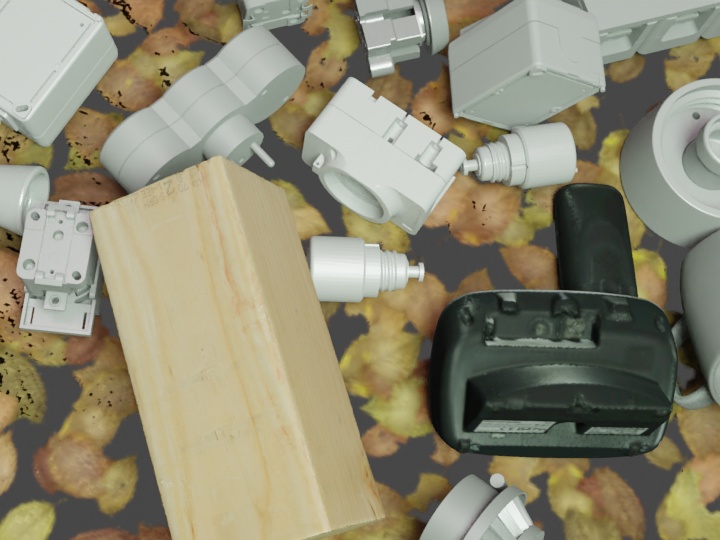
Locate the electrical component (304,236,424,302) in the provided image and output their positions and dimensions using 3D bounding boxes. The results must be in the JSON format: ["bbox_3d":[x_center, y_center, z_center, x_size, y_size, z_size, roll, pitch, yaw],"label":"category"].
[{"bbox_3d":[0.000,0.000,0.665,0.078,0.040,0.040,2,73,-6],"label":"electrical component"}]

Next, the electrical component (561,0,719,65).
[{"bbox_3d":[0.205,-0.202,0.740,0.150,0.061,0.089,-15,75,-11],"label":"electrical component"}]

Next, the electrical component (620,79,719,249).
[{"bbox_3d":[0.232,-0.073,0.703,0.108,0.060,0.108,2,73,-6],"label":"electrical component"}]

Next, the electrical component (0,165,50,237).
[{"bbox_3d":[-0.228,-0.048,0.654,0.065,0.044,0.044,13,72,3],"label":"electrical component"}]

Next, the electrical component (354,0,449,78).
[{"bbox_3d":[0.028,-0.164,0.717,0.055,0.048,0.066,-13,75,-3],"label":"electrical component"}]

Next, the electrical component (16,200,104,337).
[{"bbox_3d":[-0.175,-0.005,0.634,0.042,0.063,0.081,5,72,-4],"label":"electrical component"}]

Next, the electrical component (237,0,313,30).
[{"bbox_3d":[-0.064,-0.195,0.718,0.081,0.042,0.063,-15,77,-10],"label":"electrical component"}]

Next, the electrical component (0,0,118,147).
[{"bbox_3d":[-0.206,-0.124,0.673,0.062,0.061,0.096,33,79,6],"label":"electrical component"}]

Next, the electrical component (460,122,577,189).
[{"bbox_3d":[0.104,-0.072,0.699,0.078,0.040,0.040,-9,74,-9],"label":"electrical component"}]

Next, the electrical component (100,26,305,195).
[{"bbox_3d":[-0.086,-0.085,0.675,0.138,0.052,0.073,-41,81,-16],"label":"electrical component"}]

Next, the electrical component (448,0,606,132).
[{"bbox_3d":[0.101,-0.132,0.693,0.062,0.096,0.061,9,69,-34],"label":"electrical component"}]

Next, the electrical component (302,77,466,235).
[{"bbox_3d":[0.012,-0.068,0.682,0.089,0.050,0.055,34,72,5],"label":"electrical component"}]
